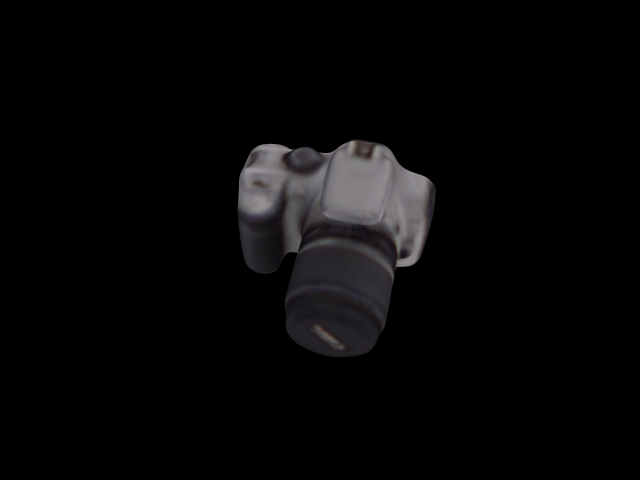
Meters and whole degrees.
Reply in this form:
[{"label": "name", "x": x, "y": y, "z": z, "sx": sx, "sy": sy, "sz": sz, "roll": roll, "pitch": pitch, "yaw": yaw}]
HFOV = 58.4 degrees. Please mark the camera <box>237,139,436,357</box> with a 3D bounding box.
[{"label": "camera", "x": 0.004, "y": 0.001, "z": 0.400, "sx": 0.143, "sy": 0.101, "sz": 0.137, "roll": 9, "pitch": 54, "yaw": 7}]
